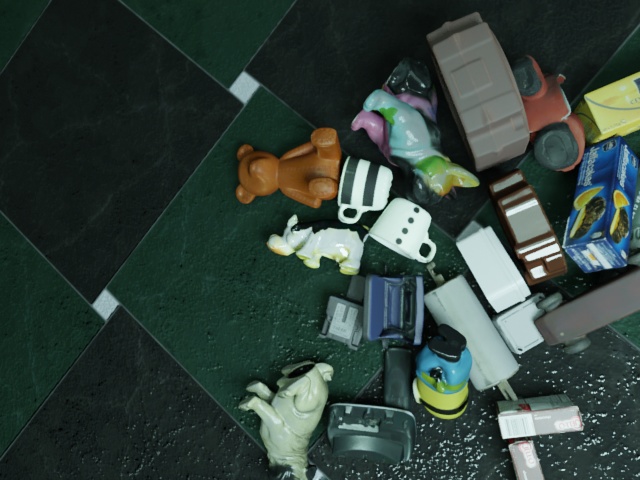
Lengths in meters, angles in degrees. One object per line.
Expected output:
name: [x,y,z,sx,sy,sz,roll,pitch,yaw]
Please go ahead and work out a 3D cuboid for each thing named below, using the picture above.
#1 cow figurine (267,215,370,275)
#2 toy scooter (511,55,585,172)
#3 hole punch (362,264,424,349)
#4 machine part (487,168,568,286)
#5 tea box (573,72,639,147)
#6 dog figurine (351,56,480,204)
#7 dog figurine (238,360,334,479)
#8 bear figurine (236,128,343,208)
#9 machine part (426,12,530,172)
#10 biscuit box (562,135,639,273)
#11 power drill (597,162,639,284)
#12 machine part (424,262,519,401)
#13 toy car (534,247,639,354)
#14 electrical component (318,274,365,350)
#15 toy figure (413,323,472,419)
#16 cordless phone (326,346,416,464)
cow figurine: [-0.003,-0.004,0.914,0.167,0.068,0.098,13,75,12]
toy scooter: [0.349,-0.198,0.819,0.075,0.135,0.183,-22,100,37]
hole punch: [0.126,0.107,0.852,0.092,0.115,0.142,-2,85,21]
machine part: [0.299,-0.019,0.790,0.056,0.179,0.179,-24,82,16]
tea box: [0.475,-0.205,0.789,0.170,0.098,0.068,-21,82,14]
dog figurine: [0.167,-0.163,0.861,0.219,0.108,0.191,42,67,-4]
dog figurine: [-0.028,0.316,0.903,0.172,0.121,0.190,-24,96,16]
bear figurine: [-0.061,-0.120,0.910,0.196,0.132,0.120,5,84,9]
machine part: [0.236,-0.212,0.796,0.087,0.201,0.201,-22,82,14]
biscuit box: [0.398,-0.054,0.755,0.062,0.059,0.203,40,56,-22]
power drill: [0.502,-0.002,0.740,0.086,0.207,0.232,19,82,-27]
machine part: [0.234,0.143,0.844,0.079,0.079,0.243,-33,79,11]
toy car: [0.397,0.086,0.743,0.202,0.053,0.089,-39,77,34]
electrical component: [0.051,0.118,0.908,0.075,0.047,0.119,21,94,14]
toy figure: [0.186,0.205,0.808,0.082,0.180,0.089,-24,52,-19]
cordless phone: [0.086,0.265,0.885,0.147,0.088,0.184,2,76,14]
